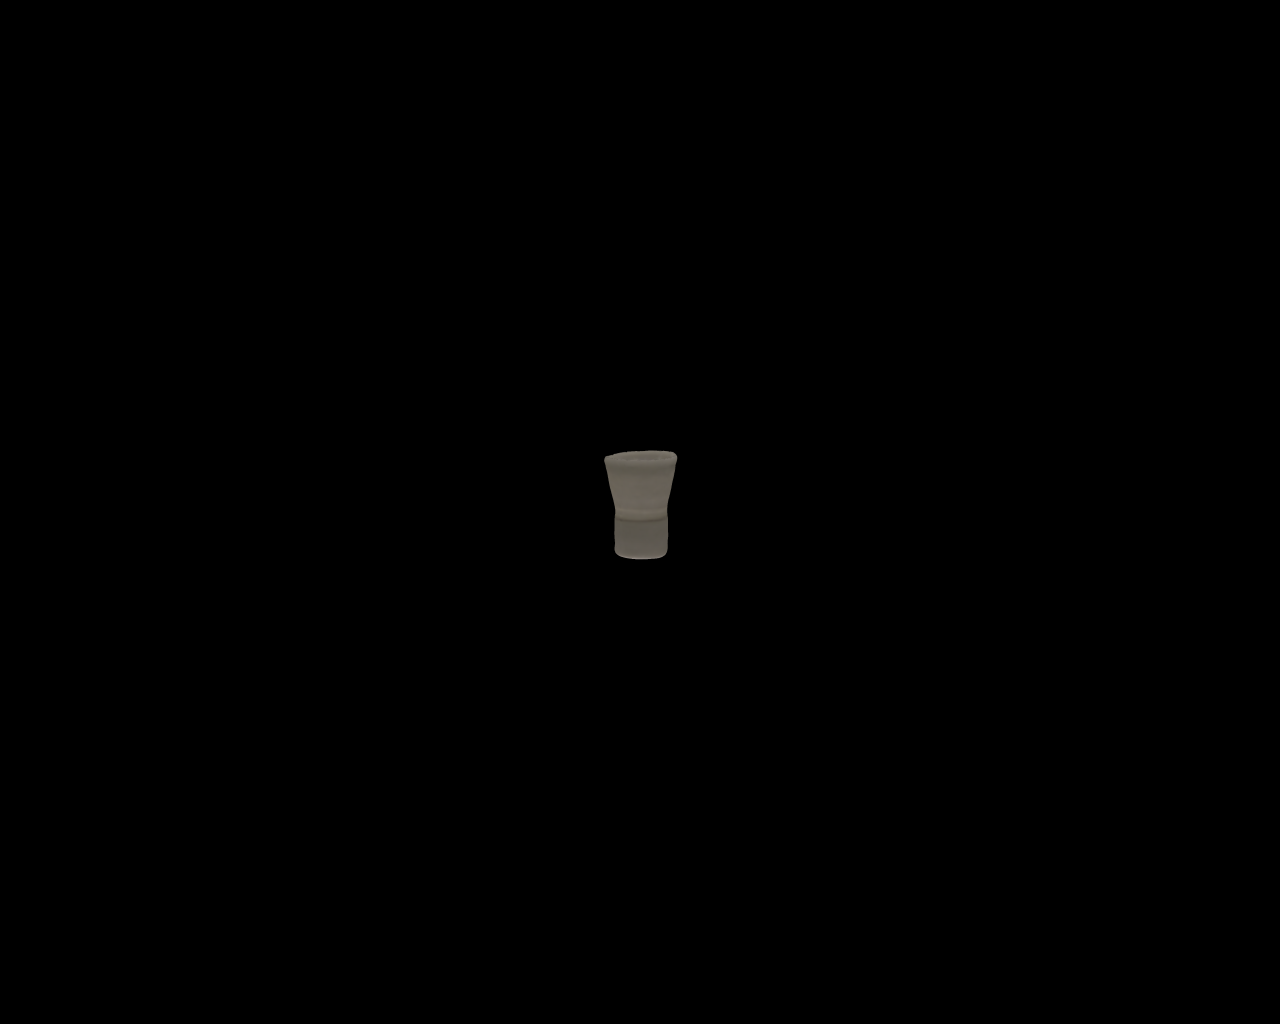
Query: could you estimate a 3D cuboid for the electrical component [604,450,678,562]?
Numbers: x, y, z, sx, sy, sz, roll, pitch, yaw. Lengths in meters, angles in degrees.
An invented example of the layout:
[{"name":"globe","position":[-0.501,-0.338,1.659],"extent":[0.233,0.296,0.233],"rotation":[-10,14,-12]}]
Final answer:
[{"name":"electrical component","position":[0.001,-0.003,0.650],"extent":[0.044,0.065,0.044],"rotation":[0,10,0]}]
